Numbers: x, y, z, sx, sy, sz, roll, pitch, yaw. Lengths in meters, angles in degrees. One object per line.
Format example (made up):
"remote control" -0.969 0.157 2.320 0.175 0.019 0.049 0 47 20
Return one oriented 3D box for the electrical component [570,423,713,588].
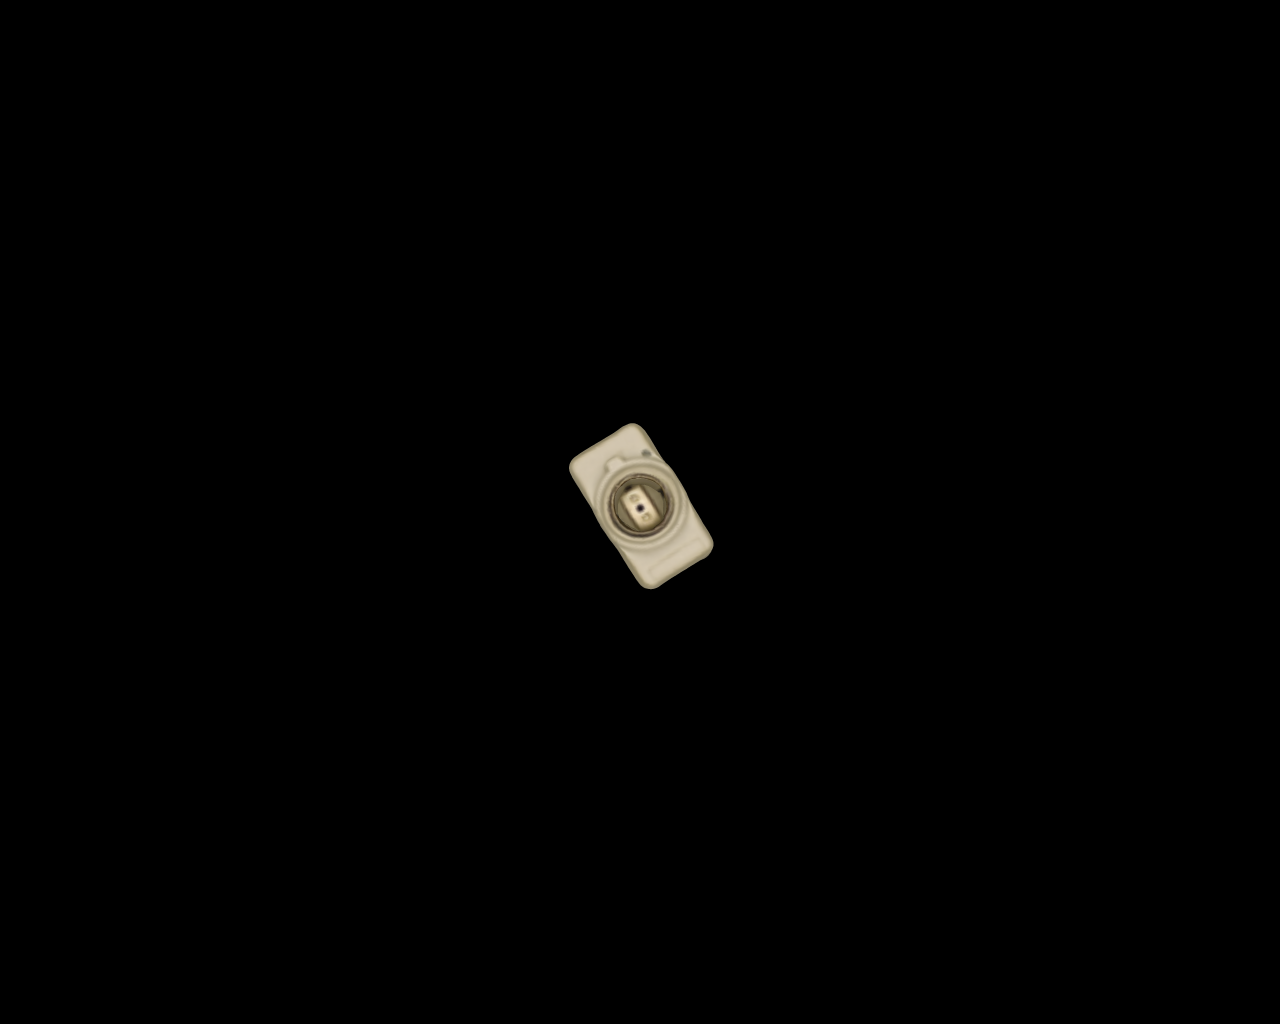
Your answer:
"electrical component" 0.001 -0.003 0.650 0.050 0.089 0.055 -32 -4 -2
